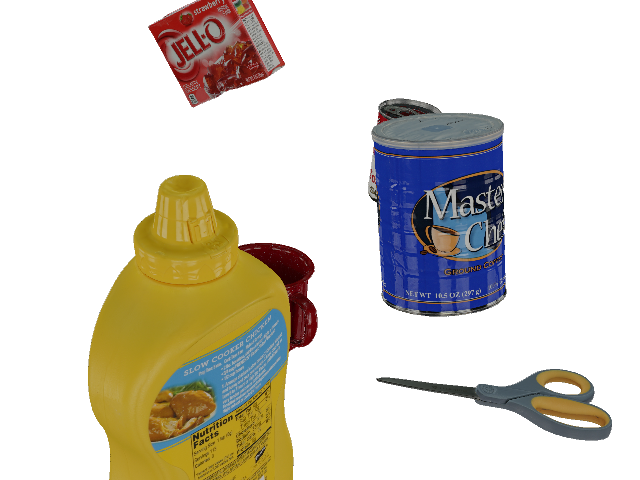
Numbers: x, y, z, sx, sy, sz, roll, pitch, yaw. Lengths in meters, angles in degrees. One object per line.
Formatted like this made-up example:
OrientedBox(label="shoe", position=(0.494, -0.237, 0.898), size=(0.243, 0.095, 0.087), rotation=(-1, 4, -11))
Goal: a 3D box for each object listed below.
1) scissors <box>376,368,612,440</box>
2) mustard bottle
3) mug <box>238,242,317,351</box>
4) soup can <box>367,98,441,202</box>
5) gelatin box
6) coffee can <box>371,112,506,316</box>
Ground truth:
OrientedBox(label="scissors", position=(0.158, 0.128, 0.943), size=(0.202, 0.016, 0.096), rotation=(16, 28, 14))
OrientedBox(label="mustard bottle", position=(-0.053, 0.059, 0.456), size=(0.058, 0.192, 0.096), rotation=(28, 41, 34))
OrientedBox(label="mug", position=(-0.046, 0.063, 1.033), size=(0.117, 0.081, 0.093), rotation=(26, 34, 37))
OrientedBox(label="soup can", position=(0.090, -0.093, 1.152), size=(0.068, 0.102, 0.068), rotation=(5, 29, -3))
OrientedBox(label="gelatin box", position=(-0.081, -0.150, 0.824), size=(0.089, 0.073, 0.030), rotation=(-14, 21, 40))
OrientedBox(label="coffee can", position=(0.096, -0.023, 0.852), size=(0.103, 0.140, 0.103), rotation=(-4, 18, 1))
